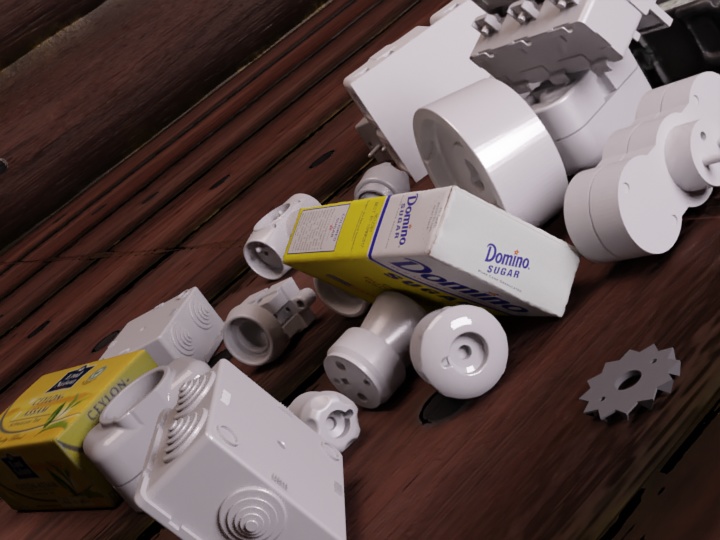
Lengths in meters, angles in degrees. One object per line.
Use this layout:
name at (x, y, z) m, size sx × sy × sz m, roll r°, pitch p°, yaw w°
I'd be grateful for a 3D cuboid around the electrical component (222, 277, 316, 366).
electrical component at (-0.070, 0.039, 0.790) m, size 0.066 × 0.048 × 0.055 m, roll -24°, pitch 13°, yaw 33°

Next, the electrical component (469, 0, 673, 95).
electrical component at (0.129, -0.160, 0.703) m, size 0.121 × 0.079 × 0.063 m, roll -2°, pitch 59°, yaw 61°

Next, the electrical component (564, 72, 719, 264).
electrical component at (0.174, -0.059, 0.578) m, size 0.074 × 0.052 × 0.138 m, roll -13°, pitch 27°, yaw 52°

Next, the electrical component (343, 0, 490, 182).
electrical component at (0.091, -0.180, 0.968) m, size 0.186 × 0.105 × 0.060 m, roll -36°, pitch 17°, yaw -1°

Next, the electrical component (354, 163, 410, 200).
electrical component at (0.015, -0.058, 0.894) m, size 0.043 × 0.043 × 0.062 m, roll -23°, pitch 22°, yaw 35°

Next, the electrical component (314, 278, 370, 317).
electrical component at (0.000, 0.000, 0.763) m, size 0.045 × 0.045 × 0.055 m, roll -17°, pitch 24°, yaw 46°

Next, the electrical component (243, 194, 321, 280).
electrical component at (-0.054, -0.035, 0.960) m, size 0.079 × 0.044 × 0.077 m, roll -17°, pitch 24°, yaw 44°

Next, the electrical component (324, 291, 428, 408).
electrical component at (0.012, 0.046, 0.618) m, size 0.055 × 0.045 × 0.045 m, roll -46°, pitch 20°, yaw -30°

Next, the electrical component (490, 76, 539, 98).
electrical component at (0.147, -0.156, 0.912) m, size 0.065 × 0.044 × 0.044 m, roll -17°, pitch 25°, yaw 34°

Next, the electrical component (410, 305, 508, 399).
electrical component at (0.046, 0.041, 0.569) m, size 0.048 × 0.048 × 0.062 m, roll -39°, pitch 11°, yaw -12°

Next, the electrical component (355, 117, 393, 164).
electrical component at (0.034, -0.132, 1.049) m, size 0.083 × 0.047 × 0.075 m, roll -17°, pitch 25°, yaw 45°

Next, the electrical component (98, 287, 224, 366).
electrical component at (-0.167, 0.066, 0.895) m, size 0.100 × 0.048 × 0.099 m, roll -27°, pitch 19°, yaw 26°

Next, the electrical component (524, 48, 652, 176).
electrical component at (0.154, -0.108, 0.734) m, size 0.095 × 0.059 × 0.054 m, roll -46°, pitch 20°, yaw -31°

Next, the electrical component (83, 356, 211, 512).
electrical component at (-0.131, 0.103, 0.710) m, size 0.095 × 0.059 × 0.054 m, roll -41°, pitch 18°, yaw -18°

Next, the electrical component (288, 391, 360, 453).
electrical component at (-0.027, 0.085, 0.605) m, size 0.035 × 0.035 × 0.061 m, roll -44°, pitch 16°, yaw -25°

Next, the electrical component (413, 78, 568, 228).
electrical component at (0.089, -0.071, 0.687) m, size 0.060 × 0.108 × 0.108 m, roll -32°, pitch 16°, yaw -11°

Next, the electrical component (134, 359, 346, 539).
electrical component at (-0.052, 0.098, 0.512) m, size 0.048 × 0.100 × 0.099 m, roll -45°, pitch 15°, yaw 12°
